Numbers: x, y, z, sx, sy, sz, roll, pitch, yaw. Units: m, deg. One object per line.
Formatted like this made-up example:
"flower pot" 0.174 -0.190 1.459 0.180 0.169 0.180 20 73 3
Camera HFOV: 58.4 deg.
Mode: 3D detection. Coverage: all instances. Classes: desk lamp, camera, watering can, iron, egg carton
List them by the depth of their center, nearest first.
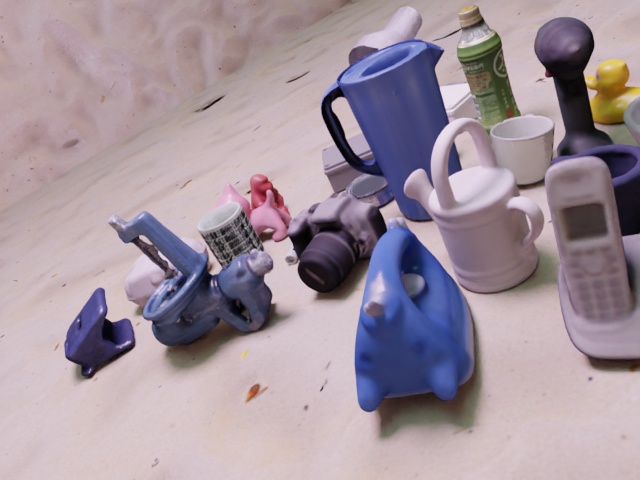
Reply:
"iron" 0.089 0.051 0.614 0.118 0.142 0.258 -15 29 21
"watering can" 0.169 -0.044 0.654 0.172 0.194 0.101 -5 34 36
"camera" 0.008 0.003 0.818 0.142 0.101 0.137 -4 34 37
"egg carton" -0.265 0.057 0.998 0.150 0.069 0.107 -22 27 9
"desk lamp" 0.174 -0.355 1.185 0.117 0.214 0.204 7 42 47

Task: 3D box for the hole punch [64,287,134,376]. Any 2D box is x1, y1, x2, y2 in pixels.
"hole punch" -0.360 0.142 0.905 0.101 0.091 0.108 -32 27 -11

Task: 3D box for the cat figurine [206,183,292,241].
"cat figurine" -0.129 -0.049 1.013 0.127 0.118 0.067 -17 28 17

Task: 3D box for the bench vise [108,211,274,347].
"bench vise" -0.175 0.034 0.790 0.207 0.220 0.121 -26 27 0

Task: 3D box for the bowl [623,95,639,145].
"bowl" 0.465 -0.138 0.694 0.167 0.075 0.167 -21 27 11

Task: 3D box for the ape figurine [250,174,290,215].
"ape figurine" -0.102 -0.082 1.077 0.076 0.092 0.078 -10 31 30

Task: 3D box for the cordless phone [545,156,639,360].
"cordless phone" 0.270 0.009 0.480 0.147 0.185 0.094 -12 30 26

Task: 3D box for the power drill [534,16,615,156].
"power drill" 0.339 -0.199 0.765 0.075 0.209 0.229 -16 28 20

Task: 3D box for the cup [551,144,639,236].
"cup" 0.314 -0.048 0.644 0.092 0.095 0.117 -34 28 -14

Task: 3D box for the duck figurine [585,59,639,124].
"duck figurine" 0.447 -0.228 0.858 0.078 0.086 0.104 -42 31 -28
